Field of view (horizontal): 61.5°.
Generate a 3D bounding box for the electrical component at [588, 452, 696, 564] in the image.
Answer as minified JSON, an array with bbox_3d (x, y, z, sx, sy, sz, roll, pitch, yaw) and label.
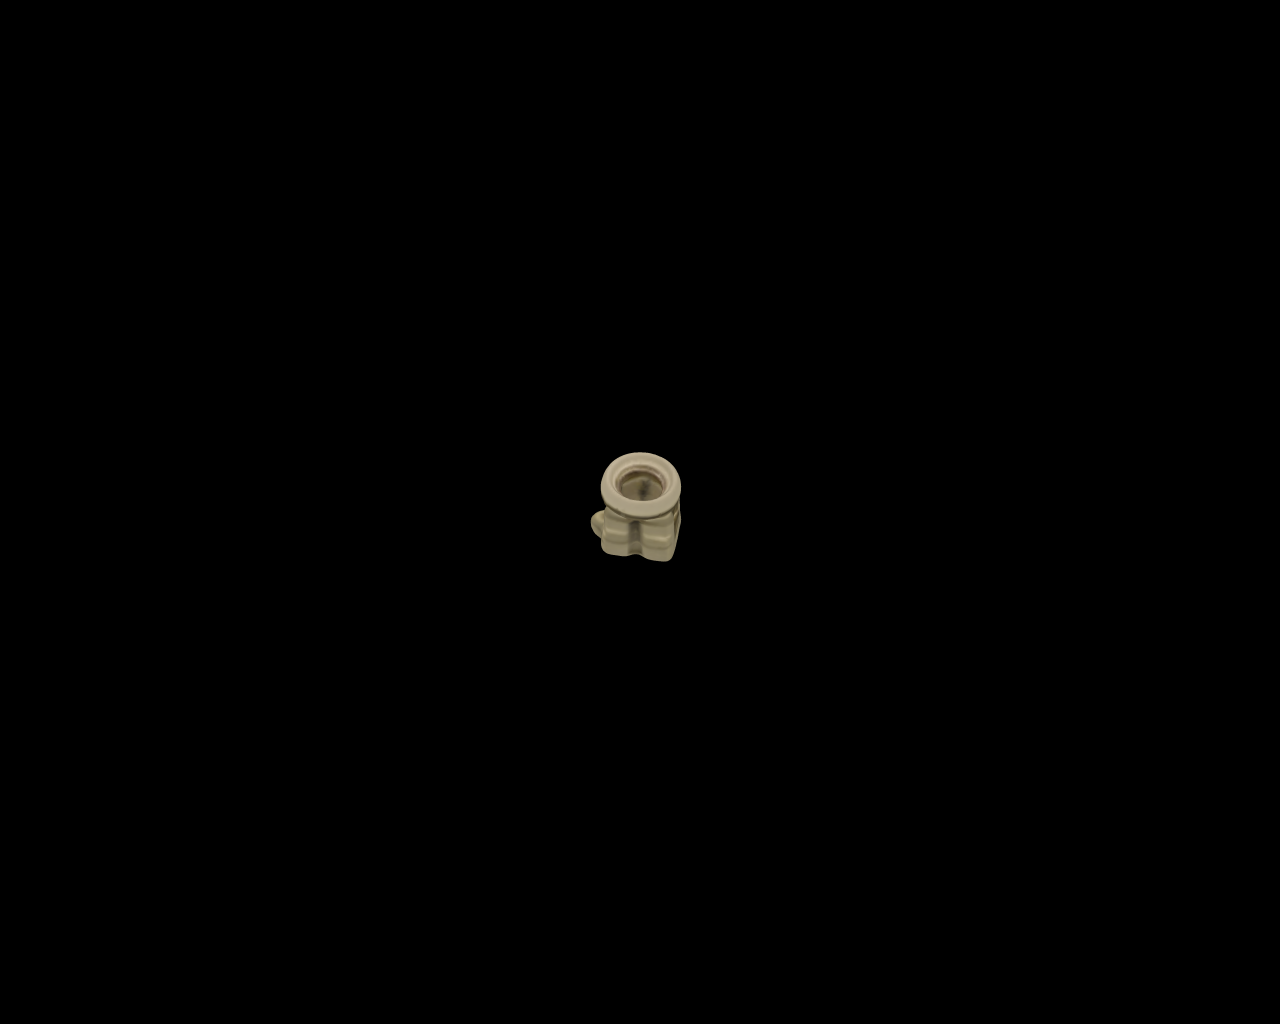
[{"bbox_3d":[0.001,-0.003,0.650,0.066,0.048,0.055,7,-40,6],"label":"electrical component"}]
